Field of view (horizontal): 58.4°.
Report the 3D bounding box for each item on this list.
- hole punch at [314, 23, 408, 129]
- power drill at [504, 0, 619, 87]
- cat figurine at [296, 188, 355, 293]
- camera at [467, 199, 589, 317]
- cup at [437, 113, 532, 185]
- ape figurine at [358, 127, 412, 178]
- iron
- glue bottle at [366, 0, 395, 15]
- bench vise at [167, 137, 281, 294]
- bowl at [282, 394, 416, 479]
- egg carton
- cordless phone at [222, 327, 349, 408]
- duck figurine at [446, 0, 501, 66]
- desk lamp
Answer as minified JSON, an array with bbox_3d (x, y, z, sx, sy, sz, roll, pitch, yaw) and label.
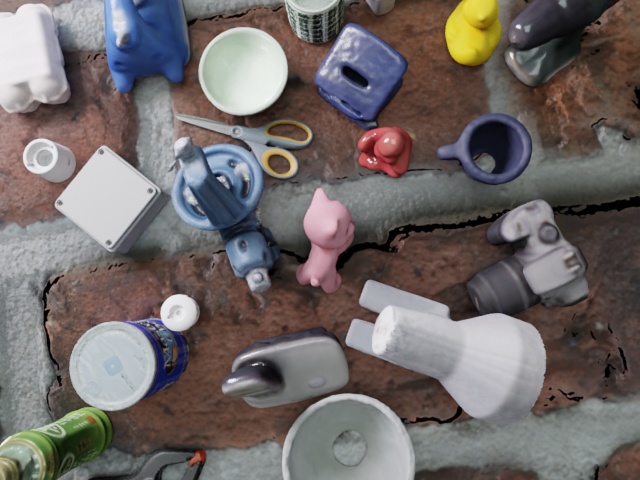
[{"bbox_3d":[0.056,-0.221,0.781,0.108,0.091,0.101,37,87,6],"label":"hole punch"},{"bbox_3d":[0.306,-0.275,0.715,0.229,0.208,0.075,-38,83,-1],"label":"power drill"},{"bbox_3d":[0.007,0.003,0.748,0.067,0.118,0.128,13,85,5],"label":"cat figurine"},{"bbox_3d":[0.258,0.037,0.740,0.137,0.101,0.143,-27,83,0],"label":"camera"},{"bbox_3d":[0.210,-0.110,0.760,0.117,0.095,0.092,-5,84,3],"label":"cup"},{"bbox_3d":[0.092,-0.123,0.769,0.076,0.092,0.078,-33,83,0],"label":"ape figurine"},{"bbox_3d":[-0.262,-0.345,0.784,0.118,0.141,0.258,-11,84,2],"label":"iron"},{"bbox_3d":[0.075,-0.371,0.754,0.037,0.173,0.078,-28,83,0],"label":"glue bottle"},{"bbox_3d":[-0.107,-0.043,0.707,0.121,0.220,0.207,-42,84,-1],"label":"bench vise"},{"bbox_3d":[0.037,0.279,0.740,0.167,0.075,0.167,0,84,3],"label":"bowl"},{"bbox_3d":[-0.420,-0.259,0.820,0.107,0.069,0.150,-15,84,1],"label":"egg carton"},{"bbox_3d":[-0.041,0.164,0.700,0.147,0.185,0.094,-17,83,1],"label":"cordless phone"},{"bbox_3d":[0.215,-0.299,0.783,0.077,0.086,0.105,9,85,4],"label":"duck figurine"},{"bbox_3d":[0.136,0.126,0.681,0.203,0.213,0.118,18,85,5],"label":"desk lamp"}]
